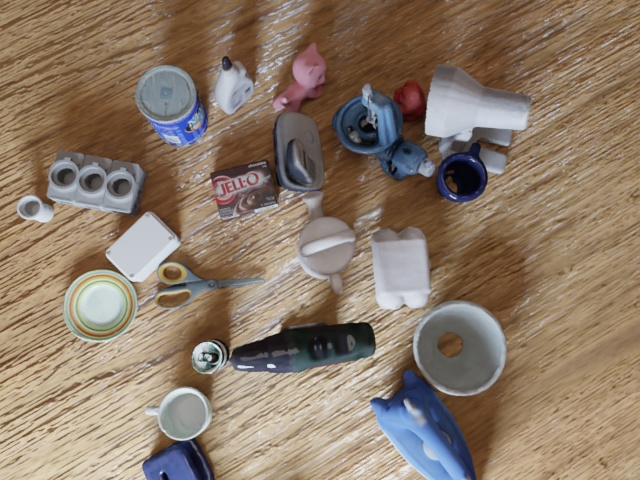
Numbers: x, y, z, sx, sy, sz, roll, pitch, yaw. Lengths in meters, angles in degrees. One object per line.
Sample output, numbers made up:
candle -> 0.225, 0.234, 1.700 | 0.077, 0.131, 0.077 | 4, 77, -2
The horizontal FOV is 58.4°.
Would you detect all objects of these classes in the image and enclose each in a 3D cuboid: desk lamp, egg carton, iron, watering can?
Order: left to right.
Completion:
watering can -> 0.007, 0.004, 0.988 | 0.101, 0.194, 0.173 | -37, 85, -7
egg carton -> 0.150, 0.051, 1.052 | 0.107, 0.069, 0.150 | -5, 83, -3
iron -> 0.204, 0.355, 0.977 | 0.119, 0.141, 0.258 | -38, 86, -7
desk lamp -> 0.273, -0.216, 1.021 | 0.203, 0.213, 0.118 | 14, 82, -1

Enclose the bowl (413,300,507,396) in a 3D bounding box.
bowl -> 0.245, 0.193, 1.035 | 0.167, 0.074, 0.167 | 0, 82, -3

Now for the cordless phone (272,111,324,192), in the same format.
cordless phone -> -0.038, -0.168, 1.013 | 0.094, 0.185, 0.147 | -9, 83, -4

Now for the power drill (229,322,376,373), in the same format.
power drill -> -0.027, 0.180, 0.955 | 0.229, 0.208, 0.075 | -9, 83, -4

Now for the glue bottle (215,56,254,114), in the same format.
glue bottle -> -0.158, -0.288, 1.029 | 0.037, 0.173, 0.078 | 45, 83, 4

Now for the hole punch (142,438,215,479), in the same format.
hole punch -> -0.244, 0.407, 0.973 | 0.101, 0.091, 0.108 | -29, 84, -6

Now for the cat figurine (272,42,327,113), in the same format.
cat figurine -> -0.033, -0.296, 1.065 | 0.067, 0.117, 0.128 | 38, 82, 3

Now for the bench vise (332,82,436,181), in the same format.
bench vise -> 0.123, -0.200, 1.008 | 0.207, 0.219, 0.121 | 19, 82, 0

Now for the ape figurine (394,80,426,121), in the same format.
ape figurine -> 0.169, -0.266, 1.084 | 0.078, 0.092, 0.076 | -42, 86, -7

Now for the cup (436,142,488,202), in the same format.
cup -> 0.259, -0.120, 1.068 | 0.091, 0.095, 0.118 | 25, 82, 1
